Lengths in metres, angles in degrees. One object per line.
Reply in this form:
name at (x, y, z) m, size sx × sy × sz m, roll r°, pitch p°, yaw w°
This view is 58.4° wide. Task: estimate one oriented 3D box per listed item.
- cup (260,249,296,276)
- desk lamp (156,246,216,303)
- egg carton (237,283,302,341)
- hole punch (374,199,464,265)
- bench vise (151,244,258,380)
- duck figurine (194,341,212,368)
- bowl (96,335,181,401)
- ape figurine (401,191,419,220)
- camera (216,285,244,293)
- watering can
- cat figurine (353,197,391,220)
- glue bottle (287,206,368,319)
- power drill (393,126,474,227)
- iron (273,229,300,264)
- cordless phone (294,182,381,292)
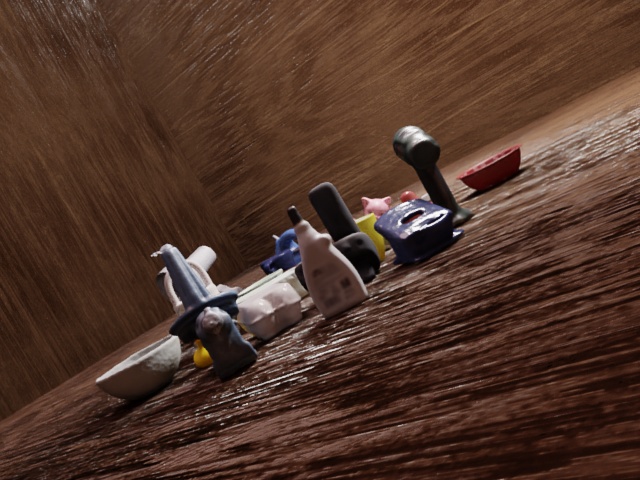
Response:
cup at (-0.101, 0.086, 1.497) m, size 0.091 × 0.095 × 0.118 m, roll -28°, pitch 4°, yaw 22°
desk lamp at (-0.315, 0.133, 1.563) m, size 0.117 × 0.213 × 0.204 m, roll -26°, pitch 4°, yaw 39°
egg carton at (-0.089, 0.125, 1.006) m, size 0.107 × 0.069 × 0.150 m, roll -30°, pitch 3°, yaw -19°
hole punch at (0.157, -0.020, 0.925) m, size 0.109 × 0.091 × 0.101 m, roll -30°, pitch 4°, yaw -18°
bench vise at (-0.174, 0.094, 0.882) m, size 0.122 × 0.220 × 0.207 m, roll -31°, pitch 4°, yaw -33°
duck figurine at (-0.211, 0.180, 1.058) m, size 0.077 × 0.086 × 0.104 m, roll -29°, pitch 3°, yaw -1°
bowl at (-0.325, 0.249, 1.070) m, size 0.167 × 0.075 × 0.167 m, roll -29°, pitch 3°, yaw 2°
ape figurine at (0.200, -0.061, 1.188) m, size 0.077 × 0.092 × 0.076 m, roll -28°, pitch 4°, yaw 23°
camera at (-0.257, 0.175, 1.409) m, size 0.143 × 0.101 × 0.137 m, roll -29°, pitch 3°, yaw 10°
watering can at (-0.261, 0.136, 1.212) m, size 0.172 × 0.194 × 0.101 m, roll -26°, pitch 5°, yaw 42°
cat figurine at (0.132, -0.053, 1.443) m, size 0.127 × 0.118 × 0.067 m, roll -26°, pitch 4°, yaw 39°
glue bottle at (-0.001, 0.026, 0.850) m, size 0.078 × 0.173 × 0.037 m, roll -28°, pitch 4°, yaw 11°
power drill at (0.203, -0.122, 1.080) m, size 0.075 × 0.208 × 0.229 m, roll -29°, pitch 3°, yaw 5°
iron at (-0.048, 0.024, 1.580) m, size 0.119 × 0.141 × 0.257 m, roll -31°, pitch 4°, yaw -33°
cordless phone at (0.009, 0.004, 1.010) m, size 0.147 × 0.185 × 0.094 m, roll -29°, pitch 4°, yaw 6°
